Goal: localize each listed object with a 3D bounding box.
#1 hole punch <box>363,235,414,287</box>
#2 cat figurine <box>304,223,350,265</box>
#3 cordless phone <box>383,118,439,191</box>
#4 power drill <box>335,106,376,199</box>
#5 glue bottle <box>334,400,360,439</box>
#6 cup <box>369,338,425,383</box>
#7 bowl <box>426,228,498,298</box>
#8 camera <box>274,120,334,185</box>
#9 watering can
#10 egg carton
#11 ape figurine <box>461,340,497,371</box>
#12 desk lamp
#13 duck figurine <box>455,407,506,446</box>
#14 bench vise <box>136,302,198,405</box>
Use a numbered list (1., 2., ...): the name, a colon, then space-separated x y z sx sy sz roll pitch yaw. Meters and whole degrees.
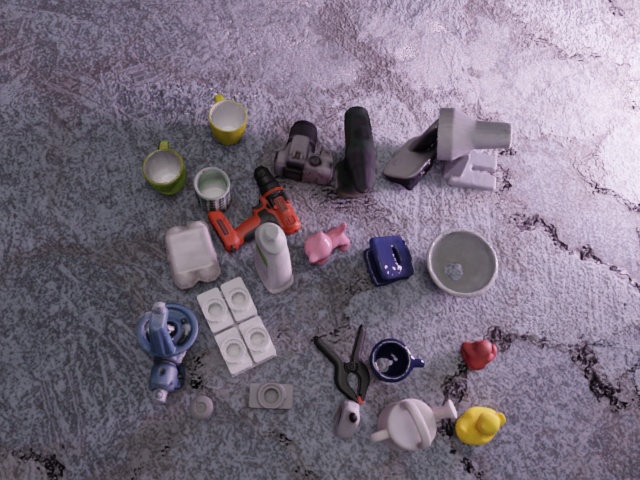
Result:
1. hole punch: 0.161 0.041 1.311 0.101 0.091 0.108 -15 73 -10
2. cat figurine: 0.012 0.005 1.294 0.128 0.118 0.067 -36 77 -16
3. cordless phone: 0.231 -0.213 1.357 0.094 0.185 0.148 35 71 7
4. power drill: 0.083 -0.178 1.317 0.075 0.208 0.229 -1 71 -5
5. glue bottle: 0.058 0.357 1.146 0.037 0.173 0.078 11 70 -1
6. cup: 0.158 0.265 1.230 0.118 0.095 0.092 5 70 -4
7. bowl: 0.319 0.061 1.328 0.167 0.075 0.167 2 71 -5
8. camera: -0.030 -0.218 1.377 0.143 0.101 0.137 11 70 -2
9. watering can: 0.186 0.365 1.145 0.173 0.194 0.101 -39 78 -16
10. egg carton: -0.287 0.033 1.280 0.107 0.069 0.150 -16 73 -11
11. ape figurine: 0.352 0.245 1.258 0.078 0.092 0.076 26 70 4
12. desk lamp: 0.353 -0.219 1.356 0.203 0.213 0.118 9 70 -2
13. duck figurine: 0.342 0.392 1.208 0.105 0.086 0.077 -17 73 -11
14. bench vise: -0.298 0.211 1.137 0.121 0.220 0.207 -13 72 -10
